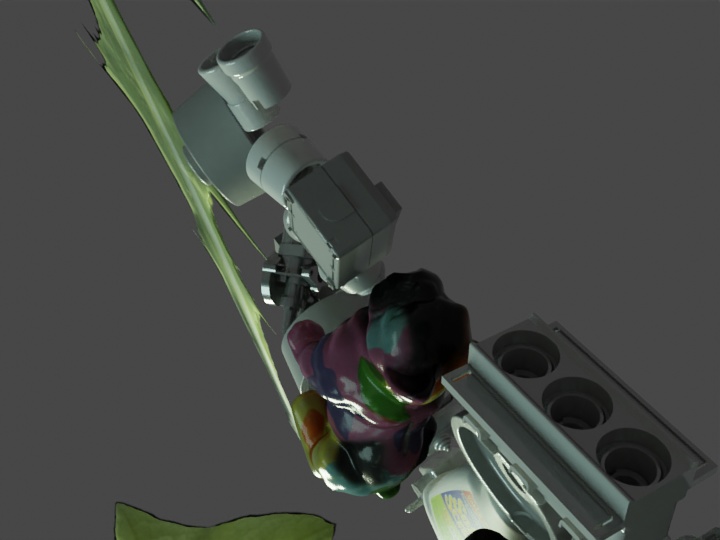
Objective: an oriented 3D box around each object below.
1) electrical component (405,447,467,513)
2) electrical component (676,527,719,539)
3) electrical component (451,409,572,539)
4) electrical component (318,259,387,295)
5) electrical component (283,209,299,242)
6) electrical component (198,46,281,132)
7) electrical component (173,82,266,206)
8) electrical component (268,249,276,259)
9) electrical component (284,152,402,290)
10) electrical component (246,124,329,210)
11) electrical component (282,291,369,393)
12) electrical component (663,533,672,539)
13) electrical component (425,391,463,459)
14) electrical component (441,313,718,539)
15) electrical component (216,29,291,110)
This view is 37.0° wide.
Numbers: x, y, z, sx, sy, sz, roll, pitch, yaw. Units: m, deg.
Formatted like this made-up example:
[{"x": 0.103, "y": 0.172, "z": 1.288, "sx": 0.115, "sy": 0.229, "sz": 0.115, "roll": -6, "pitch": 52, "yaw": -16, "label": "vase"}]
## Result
[{"x": 0.077, "y": 0.216, "z": 1.066, "sx": 0.047, "sy": 0.077, "sz": 0.065, "roll": 55, "pitch": 168, "yaw": 3, "label": "electrical component"}, {"x": 0.192, "y": 0.170, "z": 0.552, "sx": 0.055, "sy": 0.048, "sz": 0.066, "roll": 65, "pitch": 167, "yaw": -7, "label": "electrical component"}, {"x": 0.115, "y": 0.120, "z": 0.685, "sx": 0.108, "sy": 0.060, "sz": 0.108, "roll": 52, "pitch": 168, "yaw": 16, "label": "electrical component"}, {"x": 0.000, "y": 0.000, "z": 0.869, "sx": 0.062, "sy": 0.048, "sz": 0.048, "roll": 37, "pitch": -176, "yaw": -43, "label": "electrical component"}, {"x": -0.045, "y": -0.044, "z": 0.923, "sx": 0.043, "sy": 0.043, "sz": 0.062, "roll": 56, "pitch": 170, "yaw": -3, "label": "electrical component"}, {"x": -0.092, "y": -0.143, "z": 0.850, "sx": 0.065, "sy": 0.044, "sz": 0.044, "roll": 57, "pitch": 170, "yaw": -29, "label": "electrical component"}, {"x": -0.117, "y": -0.105, "z": 0.924, "sx": 0.108, "sy": 0.060, "sz": 0.108, "roll": 55, "pitch": -172, "yaw": -11, "label": "electrical component"}, {"x": -0.070, "y": 0.004, "z": 1.158, "sx": 0.045, "sy": 0.045, "sz": 0.055, "roll": 39, "pitch": 160, "yaw": 54, "label": "electrical component"}, {"x": -0.011, "y": -0.034, "z": 0.768, "sx": 0.061, "sy": 0.061, "sz": 0.096, "roll": 53, "pitch": 168, "yaw": 13, "label": "electrical component"}, {"x": -0.053, "y": -0.078, "z": 0.837, "sx": 0.047, "sy": 0.055, "sz": 0.055, "roll": 44, "pitch": 164, "yaw": 33, "label": "electrical component"}, {"x": -0.019, "y": 0.064, "z": 0.970, "sx": 0.060, "sy": 0.108, "sz": 0.108, "roll": 56, "pitch": 170, "yaw": 31, "label": "electrical component"}, {"x": 0.173, "y": 0.194, "z": 0.687, "sx": 0.075, "sy": 0.047, "sz": 0.083, "roll": 56, "pitch": 169, "yaw": 2, "label": "electrical component"}, {"x": 0.049, "y": 0.121, "z": 0.953, "sx": 0.096, "sy": 0.062, "sz": 0.061, "roll": 48, "pitch": 166, "yaw": 34, "label": "electrical component"}, {"x": 0.109, "y": 0.088, "z": 0.557, "sx": 0.121, "sy": 0.079, "sz": 0.063, "roll": 46, "pitch": 149, "yaw": 40, "label": "electrical component"}, {"x": -0.076, "y": -0.145, "z": 0.780, "sx": 0.040, "sy": 0.040, "sz": 0.046, "roll": 41, "pitch": 168, "yaw": 52, "label": "electrical component"}]
